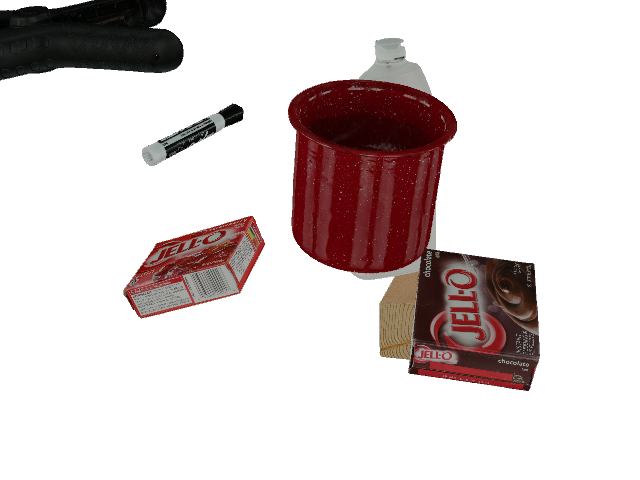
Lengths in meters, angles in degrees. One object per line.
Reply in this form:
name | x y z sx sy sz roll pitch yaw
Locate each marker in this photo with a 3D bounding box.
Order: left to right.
marker | -0.120 -0.104 1.029 0.120 0.020 0.020 -33 21 -36

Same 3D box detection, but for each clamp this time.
clamp | -0.167 -0.126 0.653 0.171 0.039 0.120 -2 22 -3

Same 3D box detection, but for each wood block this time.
wood block | 0.155 0.097 1.612 0.091 0.090 0.205 4 20 15

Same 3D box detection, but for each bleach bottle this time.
bleach bottle | 0.071 -0.088 1.140 0.102 0.251 0.068 -10 23 -13

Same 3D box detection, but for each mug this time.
mug | 0.030 -0.041 0.614 0.093 0.081 0.117 14 34 15

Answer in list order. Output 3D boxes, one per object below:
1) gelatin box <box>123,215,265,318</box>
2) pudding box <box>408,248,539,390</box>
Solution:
gelatin box | -0.093 0.019 0.796 0.089 0.030 0.073 -15 24 21
pudding box | 0.114 0.057 0.798 0.090 0.039 0.113 9 36 3
